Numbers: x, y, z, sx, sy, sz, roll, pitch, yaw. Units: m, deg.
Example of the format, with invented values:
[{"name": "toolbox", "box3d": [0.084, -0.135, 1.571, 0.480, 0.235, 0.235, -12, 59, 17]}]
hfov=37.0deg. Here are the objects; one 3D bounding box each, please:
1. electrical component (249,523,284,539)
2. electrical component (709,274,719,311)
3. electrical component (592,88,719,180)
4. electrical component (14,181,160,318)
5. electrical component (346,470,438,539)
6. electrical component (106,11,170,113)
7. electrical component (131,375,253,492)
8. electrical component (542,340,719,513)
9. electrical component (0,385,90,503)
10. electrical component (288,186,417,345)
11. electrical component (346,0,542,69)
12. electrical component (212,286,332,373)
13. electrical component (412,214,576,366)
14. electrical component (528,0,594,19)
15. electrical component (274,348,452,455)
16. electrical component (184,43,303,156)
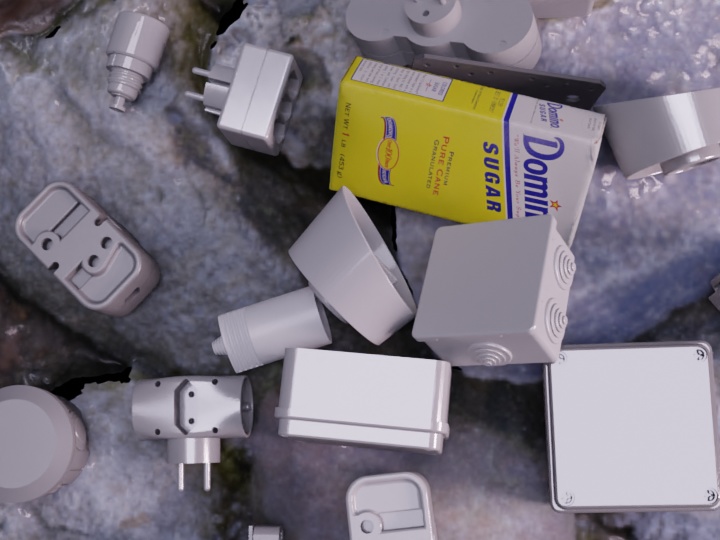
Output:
[{"name": "electrical component", "box3d": [-0.082, 0.211, 0.725, 0.057, 0.058, 0.078, 0, 81, 3]}, {"name": "electrical component", "box3d": [0.283, 0.030, 0.712, 0.061, 0.061, 0.096, -32, 79, 0]}, {"name": "electrical component", "box3d": [0.214, -0.099, 0.726, 0.099, 0.099, 0.064, -17, 85, 3]}, {"name": "electrical component", "box3d": [-0.193, -0.013, 0.773, 0.095, 0.059, 0.053, 43, 87, 11]}, {"name": "electrical component", "box3d": [0.024, 0.183, 0.716, 0.054, 0.059, 0.095, -7, 80, 5]}, {"name": "electrical component", "box3d": [-0.171, -0.156, 0.805, 0.040, 0.040, 0.078, 15, 83, 8]}, {"name": "electrical component", "box3d": [-0.116, 0.114, 0.752, 0.077, 0.043, 0.079, -3, 80, 6]}, {"name": "electrical component", "box3d": [0.178, 0.104, 0.714, 0.109, 0.056, 0.108, -2, 80, 6]}, {"name": "electrical component", "box3d": [-0.234, 0.123, 0.759, 0.080, 0.051, 0.080, -1, 80, 6]}, {"name": "electrical component", "box3d": [0.000, 0.000, 0.732, 0.064, 0.099, 0.099, -44, 79, 4]}, {"name": "electrical component", "box3d": [0.053, -0.176, 0.749, 0.138, 0.073, 0.052, 11, 71, 24]}, {"name": "electrical component", "box3d": [-0.065, 0.043, 0.758, 0.081, 0.043, 0.043, -18, 79, 3]}, {"name": "electrical component", "box3d": [0.091, 0.016, 0.716, 0.100, 0.048, 0.099, -6, 55, 33]}, {"name": "electrical component", "box3d": [0.134, -0.220, 0.771, 0.096, 0.061, 0.061, 0, 81, 6]}, {"name": "electrical component", "box3d": [0.005, 0.090, 0.725, 0.113, 0.078, 0.057, 4, 78, 7]}, {"name": "electrical component", "box3d": [-0.090, -0.129, 0.787, 0.077, 0.047, 0.065, 16, 83, 8]}]
